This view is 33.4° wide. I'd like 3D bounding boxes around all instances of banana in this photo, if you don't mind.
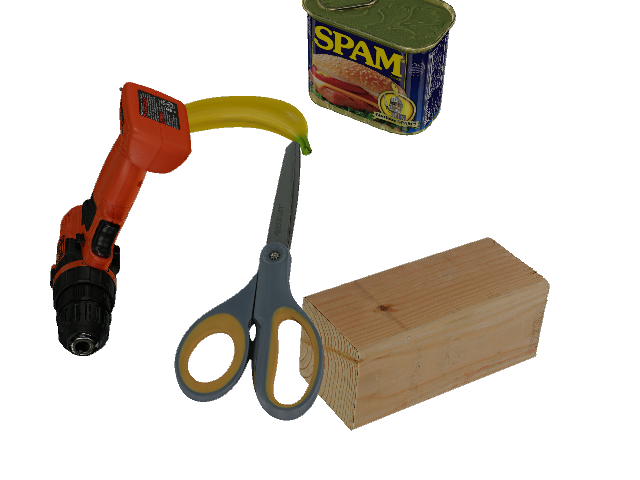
[{"bbox_3d":[-0.096,-0.141,1.235,0.198,0.037,0.069,8,41,17],"label":"banana"}]

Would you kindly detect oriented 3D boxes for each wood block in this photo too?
[{"bbox_3d":[0.093,0.078,0.957,0.205,0.090,0.091,-16,37,-27],"label":"wood block"}]

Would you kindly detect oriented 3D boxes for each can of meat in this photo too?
[{"bbox_3d":[0.038,-0.128,0.743,0.102,0.084,0.057,24,54,20],"label":"can of meat"}]

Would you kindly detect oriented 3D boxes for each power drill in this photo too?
[{"bbox_3d":[-0.168,-0.021,0.869,0.057,0.188,0.184,20,27,-25],"label":"power drill"}]

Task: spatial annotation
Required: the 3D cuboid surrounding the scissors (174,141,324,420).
[{"bbox_3d":[-0.046,0.022,0.656,0.096,0.202,0.016,-10,-36,-1],"label":"scissors"}]
